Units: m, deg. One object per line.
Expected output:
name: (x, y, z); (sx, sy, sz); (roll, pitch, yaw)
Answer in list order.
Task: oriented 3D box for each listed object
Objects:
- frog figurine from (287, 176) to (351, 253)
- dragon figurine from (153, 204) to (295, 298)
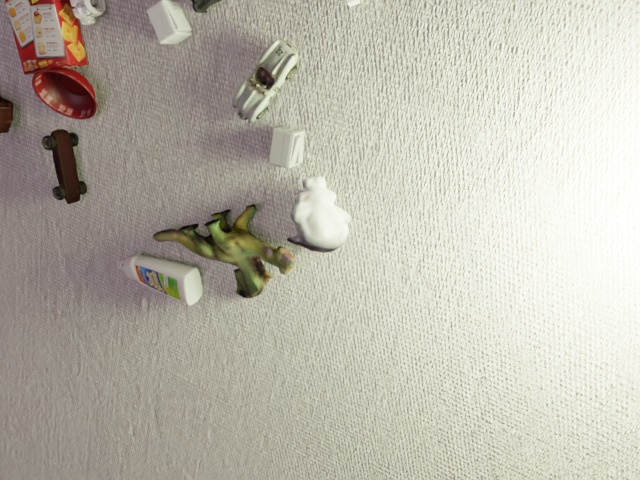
frog figurine: (0.003, -0.057, 1.136); (0.137, 0.124, 0.158); (8, 102, -15)
dragon figurine: (-0.227, 0.048, 1.277); (0.408, 0.124, 0.240); (-11, 110, 35)
